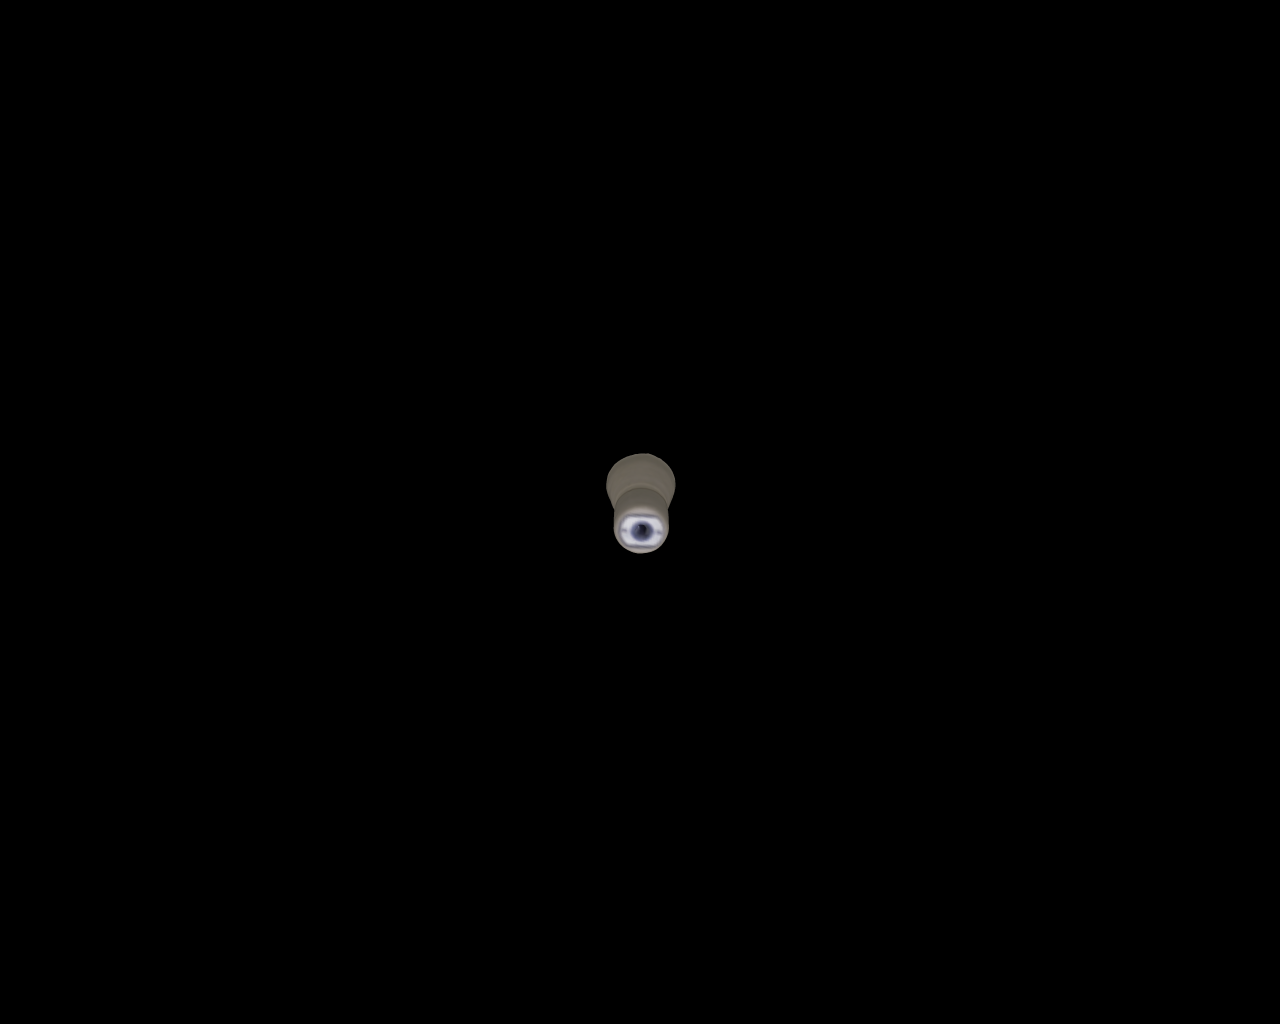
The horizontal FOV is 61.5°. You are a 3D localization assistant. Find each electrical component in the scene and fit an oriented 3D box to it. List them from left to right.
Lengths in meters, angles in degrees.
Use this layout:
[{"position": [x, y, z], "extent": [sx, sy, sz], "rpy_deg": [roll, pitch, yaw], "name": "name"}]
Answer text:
[{"position": [0.001, -0.003, 0.650], "extent": [0.044, 0.044, 0.065], "rpy_deg": [0, 29, 0], "name": "electrical component"}]
